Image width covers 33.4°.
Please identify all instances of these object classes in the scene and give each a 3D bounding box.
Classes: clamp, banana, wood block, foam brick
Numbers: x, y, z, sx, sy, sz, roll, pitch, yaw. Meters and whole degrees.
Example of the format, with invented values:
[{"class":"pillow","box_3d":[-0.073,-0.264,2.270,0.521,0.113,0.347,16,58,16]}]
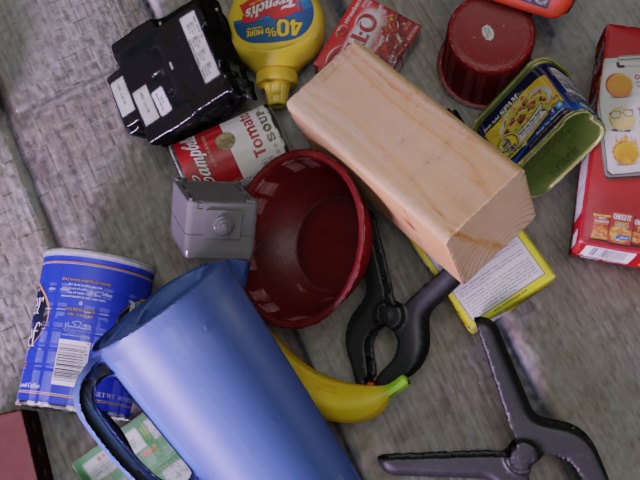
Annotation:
[{"class":"clamp","box_3d":[0.167,0.193,0.940,0.210,0.036,0.164,41,98,4]},{"class":"banana","box_3d":[-0.015,0.116,0.967,0.198,0.037,0.069,24,83,23]},{"class":"clamp","box_3d":[0.078,0.064,0.959,0.120,0.039,0.171,10,94,31]},{"class":"wood block","box_3d":[0.077,-0.070,0.926,0.090,0.090,0.206,-43,60,-6]},{"class":"foam brick","box_3d":[-0.279,0.197,0.968,0.051,0.053,0.078,-17,78,0]}]

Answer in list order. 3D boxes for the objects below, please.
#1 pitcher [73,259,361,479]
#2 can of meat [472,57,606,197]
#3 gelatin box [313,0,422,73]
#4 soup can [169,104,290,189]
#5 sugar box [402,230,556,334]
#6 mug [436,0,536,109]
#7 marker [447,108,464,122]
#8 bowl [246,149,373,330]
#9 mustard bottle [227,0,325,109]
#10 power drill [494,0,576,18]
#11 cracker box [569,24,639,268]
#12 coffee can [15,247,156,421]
[{"class":"pitcher","box_3d":[-0.078,0.150,0.891,0.149,0.145,0.243,-30,99,22]},{"class":"can of meat","box_3d":[0.198,-0.100,0.968,0.102,0.057,0.084,-47,40,23]},{"class":"gelatin box","box_3d":[0.046,-0.186,1.045,0.073,0.030,0.089,30,81,10]},{"class":"soup can","box_3d":[-0.083,-0.079,1.010,0.102,0.068,0.068,-24,77,-2]},{"class":"sugar box","box_3d":[0.129,-0.011,0.991,0.093,0.048,0.176,-33,74,1]},{"class":"mug","box_3d":[0.167,-0.189,1.011,0.093,0.081,0.117,43,83,11]},{"class":"marker","box_3d":[0.153,-0.076,1.018,0.020,0.020,0.121,-33,78,-4]},{"class":"bowl","box_3d":[-0.006,0.001,0.966,0.162,0.055,0.162,-6,81,41]},{"class":"mustard bottle","box_3d":[-0.043,-0.222,1.045,0.096,0.058,0.191,-3,77,7]},{"class":"power drill","box_3d":[0.191,-0.294,1.006,0.184,0.057,0.187,19,48,9]},{"class":"cracker box","box_3d":[0.326,-0.077,0.980,0.164,0.072,0.213,9,77,5]},{"class":"coffee can","box_3d":[-0.210,0.086,0.963,0.103,0.103,0.140,7,78,5]}]
